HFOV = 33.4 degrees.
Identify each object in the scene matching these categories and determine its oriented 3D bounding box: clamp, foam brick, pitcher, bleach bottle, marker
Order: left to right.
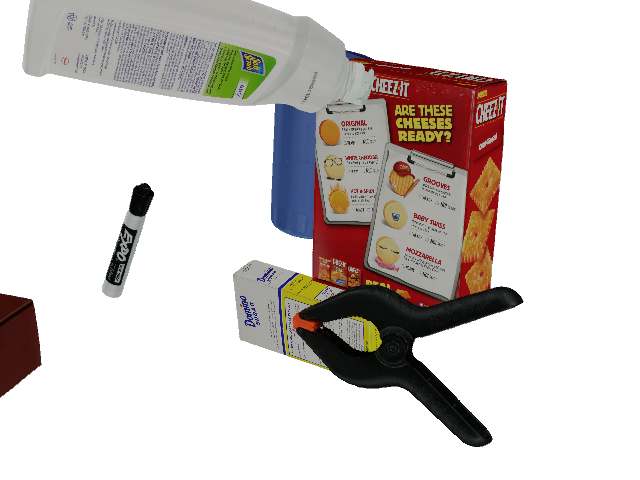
[{"bbox_3d":[-0.233,0.075,0.715,0.053,0.051,0.078,9,28,24],"label":"foam brick"},{"bbox_3d":[-0.173,0.000,0.960,0.020,0.121,0.020,17,31,-11],"label":"marker"},{"bbox_3d":[-0.086,-0.140,0.789,0.250,0.068,0.103,13,-33,-12],"label":"bleach bottle"},{"bbox_3d":[0.007,-0.127,1.413,0.144,0.243,0.149,-2,24,-19],"label":"pitcher"},{"bbox_3d":[0.063,0.089,0.802,0.172,0.120,0.039,4,0,19],"label":"clamp"}]

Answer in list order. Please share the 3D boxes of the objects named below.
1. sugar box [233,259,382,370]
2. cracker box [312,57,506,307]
[{"bbox_3d":[-0.010,0.087,1.164,0.176,0.093,0.048,18,37,30],"label":"sugar box"},{"bbox_3d":[0.078,-0.050,0.976,0.164,0.214,0.071,15,24,33],"label":"cracker box"}]
